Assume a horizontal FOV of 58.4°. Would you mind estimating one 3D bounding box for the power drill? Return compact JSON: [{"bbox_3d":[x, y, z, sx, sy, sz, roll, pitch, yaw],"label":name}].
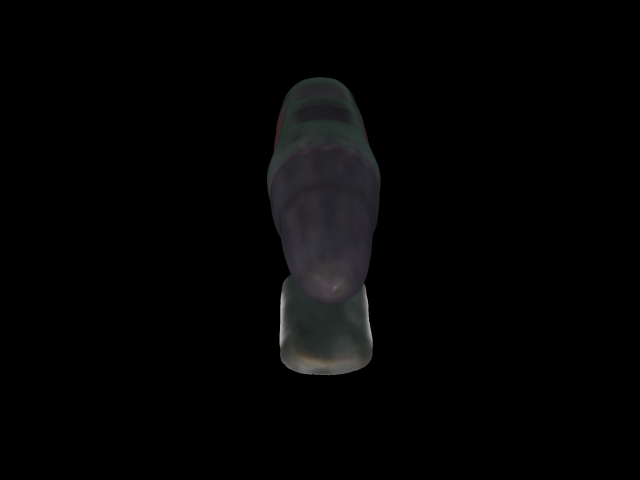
[{"bbox_3d":[0.004,0.001,0.400,0.075,0.208,0.229,-2,47,-2],"label":"power drill"}]
